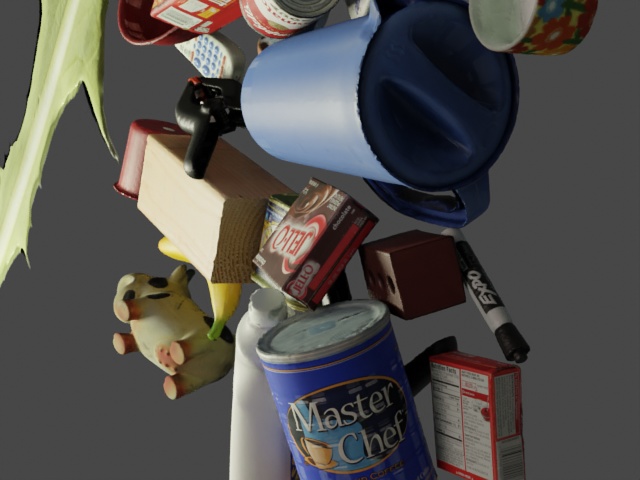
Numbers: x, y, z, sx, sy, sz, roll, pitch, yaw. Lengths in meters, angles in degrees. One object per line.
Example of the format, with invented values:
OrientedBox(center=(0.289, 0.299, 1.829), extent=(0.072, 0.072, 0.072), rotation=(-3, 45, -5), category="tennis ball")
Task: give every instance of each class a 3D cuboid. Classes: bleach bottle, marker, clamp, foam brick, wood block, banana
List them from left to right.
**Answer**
OrientedBox(center=(-0.127, 0.030, 1.166), extent=(0.037, 0.069, 0.198), rotation=(55, 178, -37), category="banana")
OrientedBox(center=(-0.105, -0.036, 1.095), extent=(0.206, 0.090, 0.090), rotation=(39, 123, 54), category="wood block")
OrientedBox(center=(-0.090, -0.126, 1.075), extent=(0.171, 0.120, 0.039), rotation=(-114, 9, -52), category="clamp")
OrientedBox(center=(-0.044, 0.150, 0.904), extent=(0.102, 0.068, 0.251), rotation=(-71, -15, -51), category="bleach bottle")
OrientedBox(center=(0.045, 0.137, 0.892), extent=(0.165, 0.036, 0.210), rotation=(24, 114, 51), category="clamp")
OrientedBox(center=(0.069, 0.025, 0.808), extent=(0.078, 0.051, 0.053), rotation=(-167, 62, -74), category="foam brick")
OrientedBox(center=(0.119, 0.040, 0.778), extent=(0.020, 0.020, 0.121), rotation=(-62, 41, 40), category="marker")

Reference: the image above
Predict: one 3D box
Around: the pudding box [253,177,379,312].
OrientedBox(center=(-0.006, 0.001, 0.862), extent=(0.090, 0.039, 0.113), rotation=(-54, 16, 0), category="pudding box")

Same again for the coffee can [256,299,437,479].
OrientedBox(center=(0.021, 0.128, 0.801), extent=(0.103, 0.102, 0.140), rotation=(6, 116, 60), category="coffee can")

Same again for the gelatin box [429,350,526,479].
OrientedBox(center=(0.114, 0.129, 0.774), extent=(0.073, 0.030, 0.089), rotation=(6, 102, 60), category="gelatin box")

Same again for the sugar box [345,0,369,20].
OrientedBox(center=(0.027, -0.265, 0.857), extent=(0.093, 0.048, 0.176), rotation=(120, 131, -77), category="sugar box")

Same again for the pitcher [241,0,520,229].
OrientedBox(center=(0.035, -0.101, 0.830), extent=(0.243, 0.144, 0.149), rotation=(12, 88, 63), category="pitcher")

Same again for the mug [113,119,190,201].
OrientedBox(center=(-0.185, -0.088, 1.224), extent=(0.117, 0.093, 0.081), rotation=(-91, 15, -74), category="mug")

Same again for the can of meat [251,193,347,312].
OrientedBox(center=(-0.016, 0.009, 0.975), extent=(0.102, 0.057, 0.084), rotation=(32, 116, 55), category="can of meat")

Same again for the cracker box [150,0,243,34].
OrientedBox(center=(-0.080, -0.316, 1.010), extent=(0.164, 0.072, 0.213), rotation=(-5, 70, 63), category="cracker box")

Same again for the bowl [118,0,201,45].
OrientedBox(center=(-0.147, -0.272, 1.162), extent=(0.162, 0.055, 0.162), rotation=(-21, 56, 34), category="bowl")

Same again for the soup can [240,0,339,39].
OrientedBox(center=(-0.024, -0.207, 0.880), extent=(0.102, 0.068, 0.068), rotation=(-174, 84, -75), category="soup can")
